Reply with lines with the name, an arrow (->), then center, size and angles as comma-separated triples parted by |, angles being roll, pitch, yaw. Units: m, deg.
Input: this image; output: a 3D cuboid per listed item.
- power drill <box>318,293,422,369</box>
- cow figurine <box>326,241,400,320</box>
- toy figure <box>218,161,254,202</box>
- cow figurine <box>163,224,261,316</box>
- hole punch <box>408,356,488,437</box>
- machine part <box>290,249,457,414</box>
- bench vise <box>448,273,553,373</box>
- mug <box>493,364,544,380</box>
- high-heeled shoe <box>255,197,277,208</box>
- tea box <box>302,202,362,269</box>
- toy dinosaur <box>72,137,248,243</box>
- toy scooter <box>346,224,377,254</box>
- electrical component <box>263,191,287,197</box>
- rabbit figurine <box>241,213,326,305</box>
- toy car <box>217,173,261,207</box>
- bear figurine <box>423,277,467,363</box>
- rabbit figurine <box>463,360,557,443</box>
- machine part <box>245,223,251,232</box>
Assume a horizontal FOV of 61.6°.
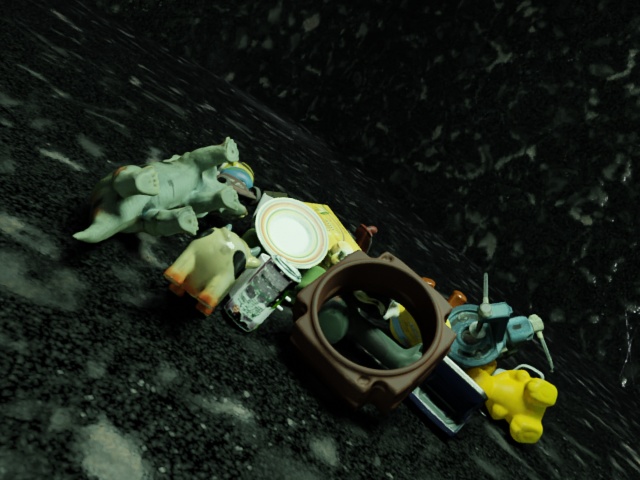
power drill -> 0.086, 0.151, 0.938 | 0.207, 0.086, 0.232 | 42, 16, 8
cow figurine -> 0.063, 0.067, 0.912 | 0.167, 0.068, 0.098 | 40, 25, 25
toy figure -> -0.187, -0.125, 1.192 | 0.089, 0.082, 0.180 | 43, 6, -23
cow figurine -> -0.135, 0.031, 0.706 | 0.085, 0.127, 0.195 | 38, -16, 0
hole punch -> 0.202, 0.259, 0.884 | 0.142, 0.092, 0.115 | 39, -15, 23
machine part -> 0.074, 0.124, 0.768 | 0.201, 0.087, 0.202 | -35, 63, -29
bench vise -> 0.317, 0.167, 0.991 | 0.240, 0.224, 0.129 | 73, 14, -59
mug -> 0.418, 0.314, 1.145 | 0.107, 0.109, 0.081 | 28, 17, 25
high-heeled shoe -> -0.058, -0.045, 1.310 | 0.145, 0.086, 0.248 | 9, -11, 15
tea box -> -0.002, -0.003, 1.063 | 0.098, 0.068, 0.170 | 4, 34, -33
toy dinosaur -> -0.242, -0.062, 0.775 | 0.405, 0.192, 0.131 | -24, 102, -59
toy scooter -> 0.057, 0.013, 1.198 | 0.183, 0.135, 0.075 | 20, 23, -43
electrical component -> -0.107, -0.091, 1.341 | 0.078, 0.045, 0.102 | 3, 20, -11
rabbit figurine -> -0.075, 0.045, 0.904 | 0.159, 0.121, 0.170 | 39, 31, -13
toy car -> -0.195, -0.104, 1.032 | 0.089, 0.053, 0.202 | 20, -5, -44
bear figurine -> 0.257, 0.175, 1.166 | 0.120, 0.132, 0.196 | 24, 9, 1
rabbit figurine -> 0.341, 0.286, 1.040 | 0.173, 0.121, 0.162 | 15, 14, -5
machine part -> -0.086, 0.013, 1.071 | 0.139, 0.039, 0.084 | 38, 23, 1
